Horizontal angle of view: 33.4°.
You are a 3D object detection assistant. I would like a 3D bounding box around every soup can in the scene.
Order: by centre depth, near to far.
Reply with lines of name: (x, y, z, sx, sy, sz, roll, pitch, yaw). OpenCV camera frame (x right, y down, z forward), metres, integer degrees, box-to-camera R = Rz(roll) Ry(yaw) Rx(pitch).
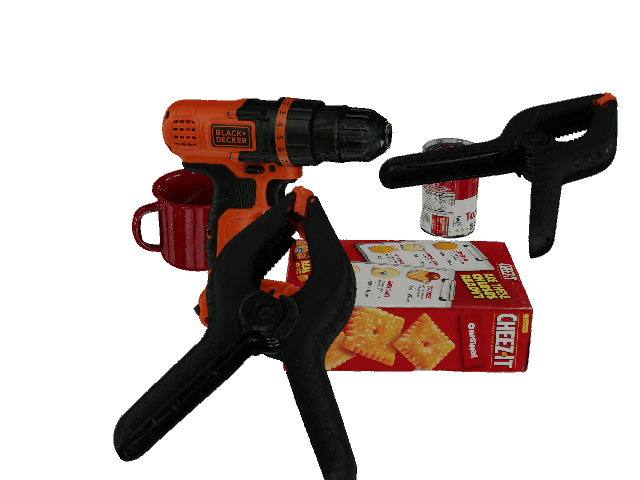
soup can: (0.152, -0.061, 1.260, 0.068, 0.102, 0.068, 0, 26, 0)

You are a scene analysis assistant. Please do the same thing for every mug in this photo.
mug: (-0.140, -0.018, 1.121, 0.117, 0.081, 0.093, -12, 32, -23)

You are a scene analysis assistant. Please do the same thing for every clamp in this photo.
clamp: (-0.018, 0.052, 0.544, 0.120, 0.171, 0.039, 19, -26, 11)
clamp: (0.175, -0.061, 0.847, 0.209, 0.036, 0.165, -26, 41, -25)

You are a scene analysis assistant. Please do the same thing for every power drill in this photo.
power drill: (-0.033, -0.020, 0.839, 0.185, 0.188, 0.057, 5, 16, 21)

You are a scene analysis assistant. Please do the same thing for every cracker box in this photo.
cracker box: (0.074, 0.059, 0.985, 0.213, 0.072, 0.164, 1, 21, 1)
